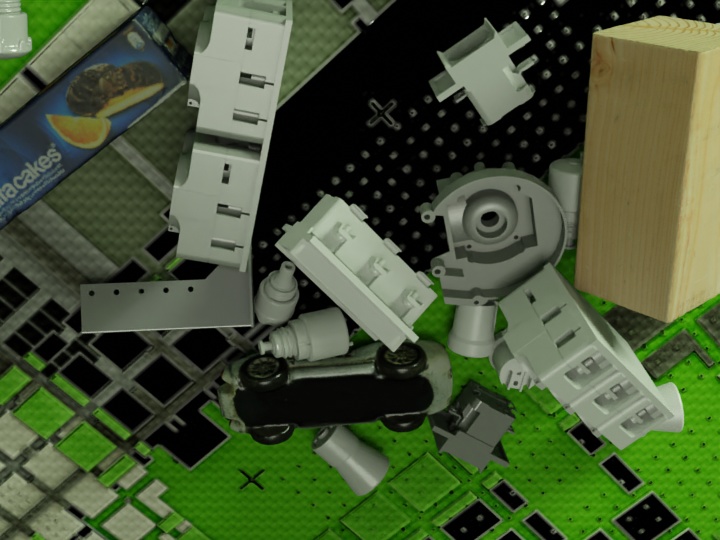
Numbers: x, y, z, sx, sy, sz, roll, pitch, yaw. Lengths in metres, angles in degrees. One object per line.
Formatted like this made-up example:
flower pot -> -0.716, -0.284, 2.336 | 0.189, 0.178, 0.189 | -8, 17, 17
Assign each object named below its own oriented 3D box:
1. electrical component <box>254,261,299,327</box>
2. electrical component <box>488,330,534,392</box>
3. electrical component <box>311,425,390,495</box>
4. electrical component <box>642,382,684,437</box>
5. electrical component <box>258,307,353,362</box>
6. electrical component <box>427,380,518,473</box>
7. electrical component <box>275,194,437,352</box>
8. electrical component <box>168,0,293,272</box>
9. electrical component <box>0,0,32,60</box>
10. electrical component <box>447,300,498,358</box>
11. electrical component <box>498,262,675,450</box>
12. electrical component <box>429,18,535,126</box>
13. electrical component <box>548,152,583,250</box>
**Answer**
electrical component -> -0.066, 0.017, 0.881 | 0.035, 0.035, 0.061 | 14, 135, -10
electrical component -> 0.133, 0.078, 0.925 | 0.040, 0.046, 0.040 | -2, 115, -3
electrical component -> -0.011, 0.164, 0.958 | 0.044, 0.044, 0.065 | -43, 106, 15
electrical component -> 0.254, 0.125, 0.956 | 0.055, 0.045, 0.045 | -8, 115, 0
electrical component -> -0.045, 0.056, 0.885 | 0.078, 0.040, 0.040 | -11, 116, -16
electrical component -> 0.102, 0.136, 0.953 | 0.081, 0.042, 0.063 | 28, 106, -17
electrical component -> 0.000, 0.000, 0.869 | 0.121, 0.079, 0.063 | 44, 83, -21
electrical component -> -0.097, -0.108, 0.789 | 0.060, 0.105, 0.186 | 10, 114, -8
electrical component -> -0.263, -0.185, 0.777 | 0.048, 0.048, 0.062 | 3, 108, -5
electrical component -> 0.097, 0.046, 0.911 | 0.040, 0.040, 0.046 | 5, 109, -6
electrical component -> 0.182, 0.076, 0.878 | 0.062, 0.089, 0.150 | -38, 133, 14
electrical component -> 0.097, -0.149, 0.819 | 0.081, 0.042, 0.063 | -33, 114, 12
electrical component -> 0.171, -0.054, 0.869 | 0.040, 0.040, 0.078 | -2, 115, -3
